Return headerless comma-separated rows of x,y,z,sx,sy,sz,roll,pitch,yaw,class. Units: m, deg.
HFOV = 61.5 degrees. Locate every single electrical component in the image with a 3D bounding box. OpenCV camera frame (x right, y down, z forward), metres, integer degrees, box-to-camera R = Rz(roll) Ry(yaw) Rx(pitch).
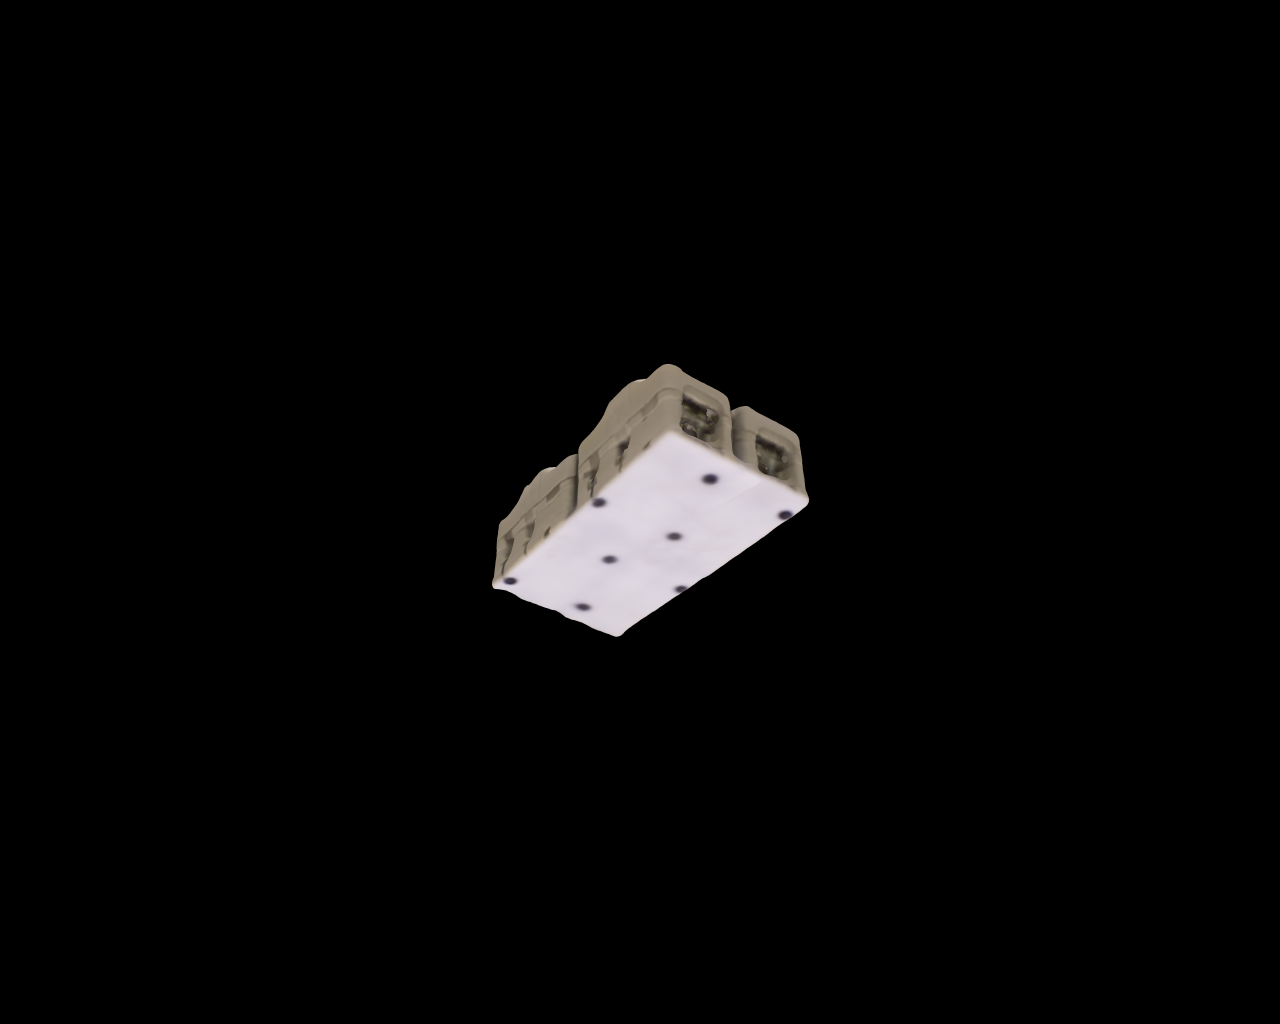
0.001,-0.003,0.650,0.105,0.060,0.186,25,-44,-28,electrical component
